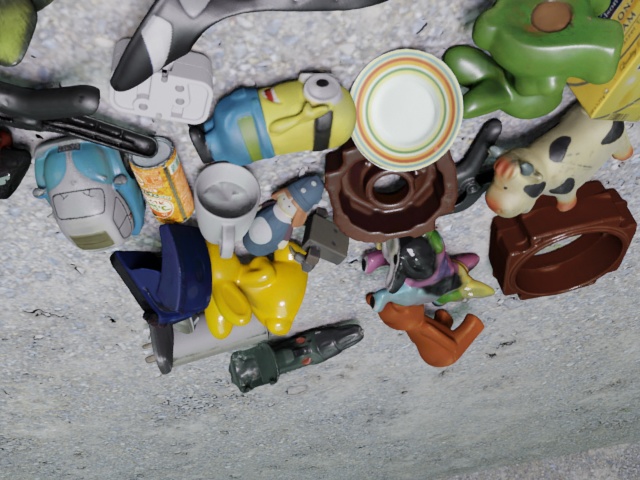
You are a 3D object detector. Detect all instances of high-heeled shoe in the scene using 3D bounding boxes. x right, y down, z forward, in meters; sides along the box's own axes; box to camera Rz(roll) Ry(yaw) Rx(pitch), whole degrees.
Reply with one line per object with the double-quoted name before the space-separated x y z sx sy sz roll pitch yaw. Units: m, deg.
"high-heeled shoe" -0.060 -0.190 0.479 0.145 0.086 0.248 40 104 -24

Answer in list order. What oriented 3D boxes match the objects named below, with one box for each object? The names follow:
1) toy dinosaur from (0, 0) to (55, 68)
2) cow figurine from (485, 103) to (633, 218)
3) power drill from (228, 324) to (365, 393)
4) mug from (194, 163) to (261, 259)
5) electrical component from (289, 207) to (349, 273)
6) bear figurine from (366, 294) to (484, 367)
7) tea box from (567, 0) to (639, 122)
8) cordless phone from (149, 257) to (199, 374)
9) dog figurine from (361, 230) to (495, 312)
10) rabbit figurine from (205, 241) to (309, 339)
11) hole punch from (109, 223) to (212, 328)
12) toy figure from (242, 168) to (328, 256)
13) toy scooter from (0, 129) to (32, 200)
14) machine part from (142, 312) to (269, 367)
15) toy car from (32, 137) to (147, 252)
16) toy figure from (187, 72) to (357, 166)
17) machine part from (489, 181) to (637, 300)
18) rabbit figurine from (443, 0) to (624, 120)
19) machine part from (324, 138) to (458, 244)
"toy dinosaur" -0.230 -0.194 0.364 0.472 0.199 0.105 -20 145 15
"cow figurine" 0.290 -0.100 0.669 0.195 0.086 0.127 -40 133 1
"power drill" -0.053 0.209 0.996 0.232 0.086 0.207 -23 174 28
"mug" -0.120 -0.027 0.692 0.081 0.109 0.107 -6 158 -16
"electrical component" -0.001 -0.001 0.759 0.078 0.102 0.045 22 137 -22
"bear figurine" 0.189 0.140 0.994 0.195 0.132 0.120 49 155 -18
"tea box" 0.331 -0.216 0.550 0.068 0.098 0.169 0 140 -14
"cordless phone" -0.222 0.123 0.793 0.089 0.184 0.146 -9 143 -9
"dog figurine" 0.186 0.040 0.851 0.219 0.108 0.191 1 139 -21
"rabbit figurine" -0.117 0.067 0.795 0.173 0.162 0.122 31 141 -20
"hole punch" -0.184 0.042 0.687 0.092 0.116 0.142 -34 174 5
"toy figure" -0.049 -0.033 0.726 0.064 0.058 0.154 36 129 -13
"toy scooter" -0.371 -0.089 0.521 0.135 0.184 0.075 27 94 -17
"machine part" -0.176 0.154 0.911 0.243 0.079 0.079 -16 144 -11
"toy car" -0.270 -0.039 0.637 0.109 0.103 0.161 -7 141 -3
"toy figure" -0.050 -0.128 0.591 0.180 0.082 0.089 -18 154 2
"machine part" 0.385 0.009 0.869 0.202 0.087 0.200 -12 144 5
"rabbit figurine" 0.220 -0.176 0.567 0.159 0.121 0.170 -13 158 10
"machine part" 0.090 -0.074 0.692 0.179 0.056 0.179 0 133 0
